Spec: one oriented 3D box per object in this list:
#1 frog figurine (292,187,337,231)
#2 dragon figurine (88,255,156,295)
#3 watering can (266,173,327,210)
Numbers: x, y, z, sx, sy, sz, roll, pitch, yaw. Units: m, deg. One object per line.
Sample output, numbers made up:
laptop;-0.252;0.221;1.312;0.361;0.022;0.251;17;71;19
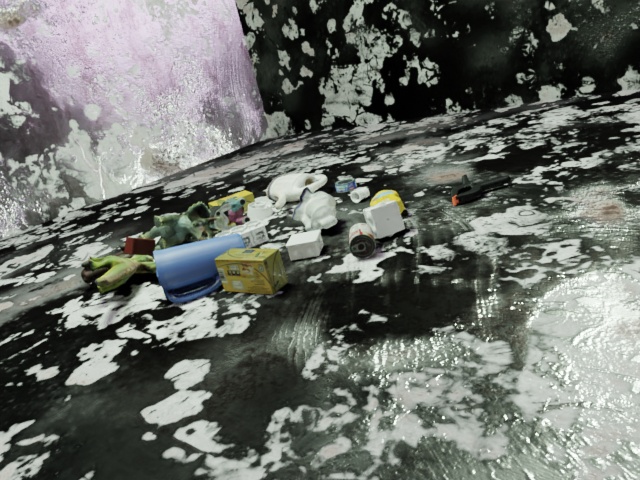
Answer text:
frog figurine;0.005;-0.081;1.610;0.161;0.139;0.120;25;-22;37
dragon figurine;-0.542;0.082;1.517;0.244;0.121;0.411;-13;10;-24
watering can;-0.121;-0.191;2.009;0.224;0.103;0.353;0;23;39
